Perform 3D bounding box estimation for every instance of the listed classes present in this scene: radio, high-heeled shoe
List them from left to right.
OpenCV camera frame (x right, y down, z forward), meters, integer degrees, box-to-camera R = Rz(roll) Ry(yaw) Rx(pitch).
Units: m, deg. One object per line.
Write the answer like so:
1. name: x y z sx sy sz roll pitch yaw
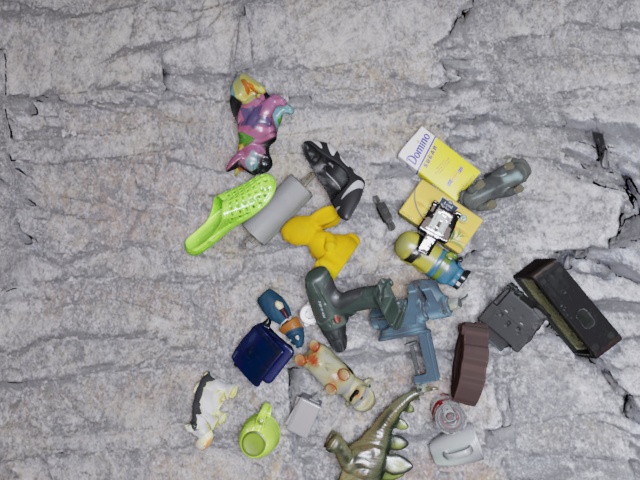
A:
1. high-heeled shoe: 0.019 -0.143 1.211 0.145 0.249 0.086 28 121 -15
2. radio: 0.539 0.148 1.178 0.073 0.131 0.229 -38 84 -1

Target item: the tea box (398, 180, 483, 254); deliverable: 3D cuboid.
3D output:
1. tea box: 0.277 -0.052 1.247 0.170 0.068 0.098 34 89 7

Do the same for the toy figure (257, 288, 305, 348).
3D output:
1. toy figure: -0.084 0.184 1.259 0.058 0.064 0.154 -40 83 -4

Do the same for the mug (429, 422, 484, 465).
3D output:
1. mug: 0.299 0.464 1.189 0.107 0.109 0.080 -24 87 15

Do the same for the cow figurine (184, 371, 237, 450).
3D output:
1. cow figurine: -0.268 0.398 1.254 0.098 0.068 0.167 23 84 12

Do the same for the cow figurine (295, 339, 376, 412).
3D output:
1. cow figurine: 0.044 0.315 1.221 0.195 0.127 0.085 38 89 21

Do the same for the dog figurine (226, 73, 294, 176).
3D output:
1. dog figurine: -0.172 -0.261 1.283 0.192 0.108 0.219 33 91 6

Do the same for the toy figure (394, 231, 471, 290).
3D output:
1. toy figure: 0.256 0.043 1.230 0.180 0.089 0.082 36 85 9

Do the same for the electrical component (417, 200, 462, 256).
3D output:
1. electrical component: 0.256 -0.021 1.188 0.075 0.047 0.119 26 90 7

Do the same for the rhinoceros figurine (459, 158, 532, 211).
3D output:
1. rhinoceros figurine: 0.407 -0.125 1.219 0.190 0.112 0.073 -31 88 -15

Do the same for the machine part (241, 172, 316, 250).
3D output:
1. machine part: -0.100 -0.071 1.275 0.079 0.079 0.243 43 91 6

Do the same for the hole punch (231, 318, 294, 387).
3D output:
1. hole punch: -0.138 0.265 1.246 0.116 0.092 0.142 37 94 12

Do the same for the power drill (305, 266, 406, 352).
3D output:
1. power drill: 0.077 0.154 1.166 0.207 0.086 0.231 -5 121 39

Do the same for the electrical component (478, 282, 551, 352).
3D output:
1. electrical component: 0.426 0.180 1.197 0.115 0.058 0.134 42 113 24

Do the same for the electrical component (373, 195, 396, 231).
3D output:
1. electrical component: 0.150 -0.065 1.260 0.021 0.063 0.094 -26 83 2

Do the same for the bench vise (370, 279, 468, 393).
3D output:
1. bench vise: 0.223 0.212 1.187 0.224 0.128 0.240 -15 78 23

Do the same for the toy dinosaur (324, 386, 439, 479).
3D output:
1. toy dinosaur: 0.097 0.506 1.204 0.199 0.105 0.471 28 94 2

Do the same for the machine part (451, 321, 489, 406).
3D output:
1. machine part: 0.322 0.265 1.165 0.056 0.179 0.179 8 86 9

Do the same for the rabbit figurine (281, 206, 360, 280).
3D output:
1. rabbit figurine: -0.003 -0.004 1.240 0.173 0.122 0.162 30 84 7
